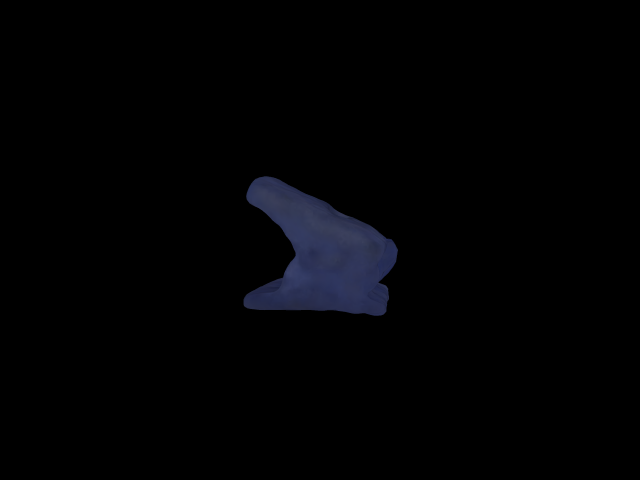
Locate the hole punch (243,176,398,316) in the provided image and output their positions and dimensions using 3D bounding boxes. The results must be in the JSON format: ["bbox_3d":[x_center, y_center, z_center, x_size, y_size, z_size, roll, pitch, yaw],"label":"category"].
[{"bbox_3d":[0.004,0.001,0.400,0.101,0.091,0.109,0,4,7],"label":"hole punch"}]
